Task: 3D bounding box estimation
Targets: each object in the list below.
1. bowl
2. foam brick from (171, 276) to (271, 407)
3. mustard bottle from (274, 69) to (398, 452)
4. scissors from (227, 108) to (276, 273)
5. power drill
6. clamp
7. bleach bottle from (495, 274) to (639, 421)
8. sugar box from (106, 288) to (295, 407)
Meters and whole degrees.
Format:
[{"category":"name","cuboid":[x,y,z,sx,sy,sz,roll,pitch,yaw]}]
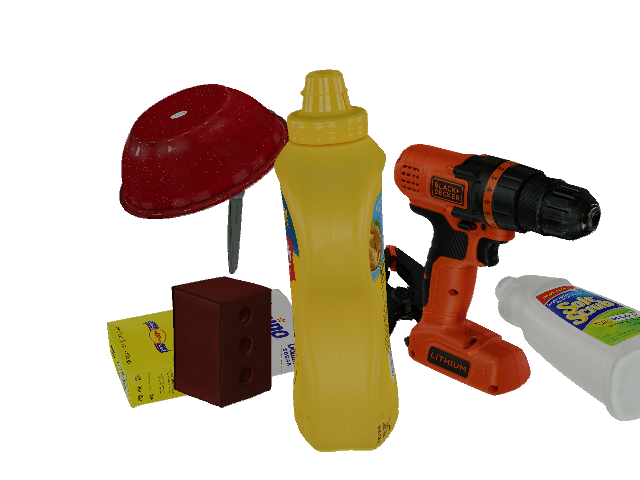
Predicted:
[{"category":"bowl","cuboid":[-0.110,-0.087,0.915,0.162,0.055,0.162,-17,32,11]},{"category":"foam brick","cuboid":[-0.070,0.070,0.758,0.051,0.078,0.052,11,17,41]},{"category":"mustard bottle","cuboid":[0.009,0.007,0.561,0.058,0.192,0.096,-2,18,4]},{"category":"scissors","cuboid":[-0.079,-0.068,1.226,0.096,0.202,0.016,-11,-6,-15]},{"category":"power drill","cuboid":[0.135,0.024,0.854,0.057,0.188,0.185,-16,26,-39]},{"category":"clamp","cuboid":[0.103,0.075,1.182,0.120,0.171,0.039,5,-43,-5]},{"category":"bleach bottle","cuboid":[0.239,0.085,1.013,0.102,0.068,0.251,-14,20,-20]},{"category":"sugar box","cuboid":[-0.106,0.099,1.013,0.176,0.048,0.093,-13,33,-16]}]
